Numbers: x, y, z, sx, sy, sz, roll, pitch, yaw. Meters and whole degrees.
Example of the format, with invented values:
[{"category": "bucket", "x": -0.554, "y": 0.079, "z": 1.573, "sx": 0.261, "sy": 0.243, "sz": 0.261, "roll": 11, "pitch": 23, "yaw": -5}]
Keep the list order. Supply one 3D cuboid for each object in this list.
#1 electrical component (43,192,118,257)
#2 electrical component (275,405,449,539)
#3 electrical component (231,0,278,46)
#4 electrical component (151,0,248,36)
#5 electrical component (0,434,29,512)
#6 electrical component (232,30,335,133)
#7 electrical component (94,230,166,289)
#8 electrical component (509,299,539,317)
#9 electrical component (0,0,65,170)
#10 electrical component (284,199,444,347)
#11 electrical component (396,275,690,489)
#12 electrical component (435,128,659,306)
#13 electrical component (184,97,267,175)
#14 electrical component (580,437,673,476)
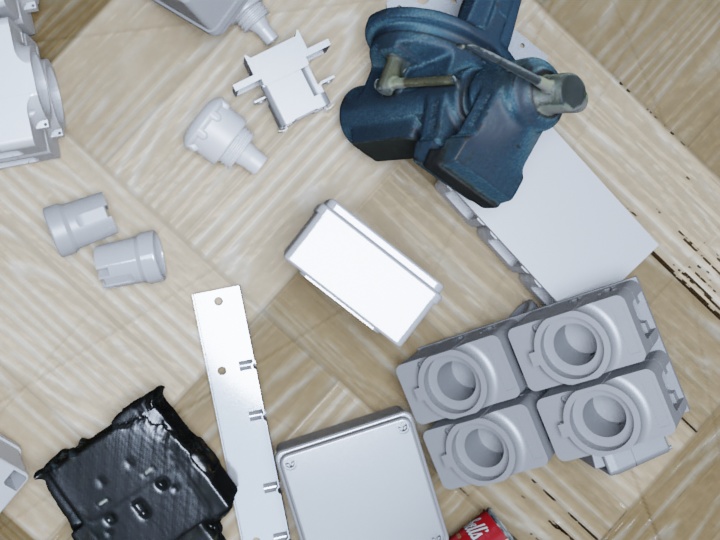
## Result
[{"category": "electrical component", "x": -0.213, "y": -0.036, "z": 0.819, "sx": 0.046, "sy": 0.040, "sz": 0.040, "roll": -21, "pitch": 93, "yaw": -11}, {"category": "electrical component", "x": 0.000, "y": 0.173, "z": 0.834, "sx": 0.109, "sy": 0.056, "sz": 0.108, "roll": -17, "pitch": 92, "yaw": -5}, {"category": "electrical component", "x": -0.087, "y": -0.200, "z": 0.831, "sx": 0.035, "sy": 0.035, "sz": 0.061, "roll": -41, "pitch": 97, "yaw": -4}, {"category": "electrical component", "x": -0.120, "y": -0.246, "z": 0.794, "sx": 0.109, "sy": 0.056, "sz": 0.108, "roll": 34, "pitch": 87, "yaw": 26}, {"category": "electrical component", "x": -0.319, "y": 0.155, "z": 0.781, "sx": 0.108, "sy": 0.056, "sz": 0.109, "roll": -50, "pitch": 124, "yaw": -3}, {"category": "electrical component", "x": -0.056, "y": -0.144, "z": 0.831, "sx": 0.081, "sy": 0.042, "sz": 0.063, "roll": -27, "pitch": 95, "yaw": -4}, {"category": "electrical component", "x": -0.176, "y": -0.007, "z": 0.823, "sx": 0.046, "sy": 0.040, "sz": 0.040, "roll": -12, "pitch": 92, "yaw": 0}, {"category": "electrical component", "x": 0.143, "y": 0.057, "z": 0.852, "sx": 0.055, "sy": 0.045, "sz": 0.045, "roll": 37, "pitch": 87, "yaw": -5}, {"category": "electrical component", "x": -0.266, "y": -0.173, "z": 0.778, "sx": 0.060, "sy": 0.105, "sz": 0.186, "roll": -12, "pitch": 92, "yaw": -5}, {"category": "electrical component", "x": 0.000, "y": 0.000, "z": 0.805, "sx": 0.109, "sy": 0.109, "sz": 0.056, "roll": 38, "pitch": 90, "yaw": -5}, {"category": "electrical component", "x": 0.131, "y": 0.088, "z": 0.796, "sx": 0.186, "sy": 0.060, "sz": 0.105, "roll": -21, "pitch": 93, "yaw": 29}, {"category": "electrical component", "x": 0.143, "y": -0.044, "z": 0.842, "sx": 0.089, "sy": 0.062, "sz": 0.150, "roll": -43, "pitch": 94, "yaw": -3}, {"category": "electrical component", "x": -0.101, "y": -0.098, "z": 0.827, "sx": 0.062, "sy": 0.048, "sz": 0.048, "roll": 37, "pitch": 87, "yaw": -12}, {"category": "electrical component", "x": 0.192, "y": 0.106, "z": 0.849, "sx": 0.061, "sy": 0.062, "sz": 0.096, "roll": -23, "pitch": 93, "yaw": -5}]
